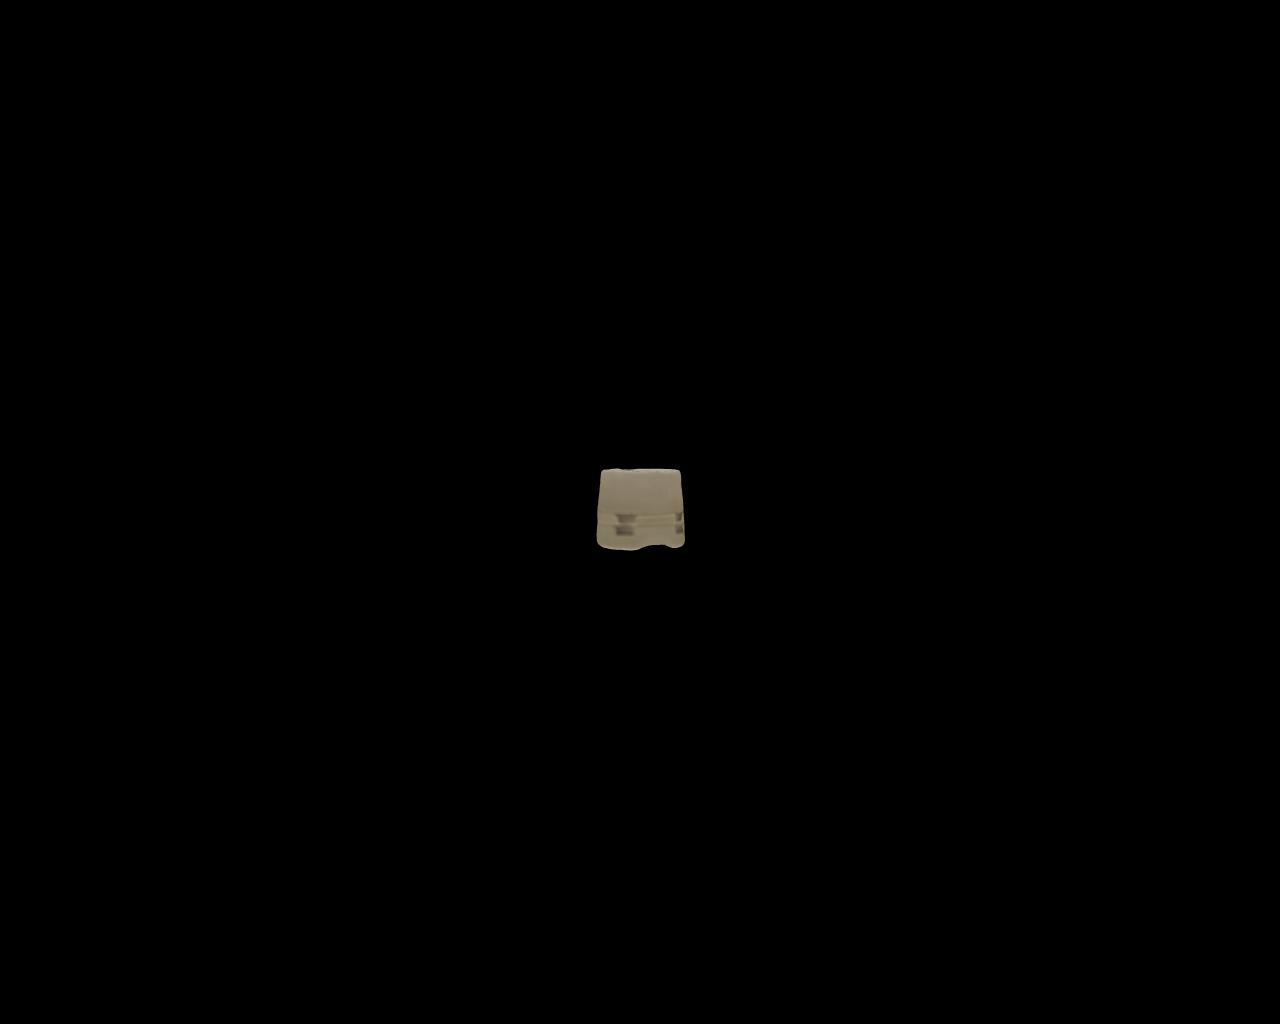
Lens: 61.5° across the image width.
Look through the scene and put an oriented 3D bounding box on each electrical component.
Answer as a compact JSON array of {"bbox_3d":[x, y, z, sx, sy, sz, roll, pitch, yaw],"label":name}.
[{"bbox_3d":[0.001,-0.003,0.650,0.055,0.047,0.055,0,5,0],"label":"electrical component"}]
